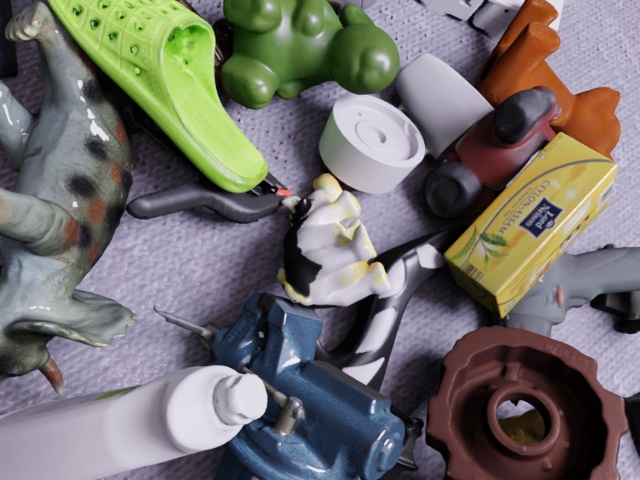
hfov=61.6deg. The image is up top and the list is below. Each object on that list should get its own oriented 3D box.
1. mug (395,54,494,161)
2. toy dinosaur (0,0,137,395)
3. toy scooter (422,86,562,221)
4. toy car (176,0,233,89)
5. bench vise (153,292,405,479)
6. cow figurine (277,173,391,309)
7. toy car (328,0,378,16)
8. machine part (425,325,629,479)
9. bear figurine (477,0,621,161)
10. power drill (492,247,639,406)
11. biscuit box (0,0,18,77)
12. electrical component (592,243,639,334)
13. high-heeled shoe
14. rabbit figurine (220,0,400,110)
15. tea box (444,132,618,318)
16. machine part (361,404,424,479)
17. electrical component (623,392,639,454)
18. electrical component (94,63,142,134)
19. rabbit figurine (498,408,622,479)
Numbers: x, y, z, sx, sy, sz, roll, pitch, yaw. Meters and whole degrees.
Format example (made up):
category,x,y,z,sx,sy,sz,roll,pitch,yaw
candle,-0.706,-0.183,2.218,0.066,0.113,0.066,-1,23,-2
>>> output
category,x,y,z,sx,sy,sz,roll,pitch,yaw
mug,0.127,-0.150,0.619,0.109,0.081,0.107,-36,80,13
toy dinosaur,-0.227,-0.057,0.470,0.131,0.192,0.405,-5,61,19
toy scooter,0.198,-0.097,0.583,0.135,0.183,0.075,-28,72,-40
toy car,-0.167,-0.242,0.559,0.202,0.053,0.089,44,61,-1
bench vise,-0.052,0.173,0.454,0.224,0.128,0.240,23,88,25
cow figurine,-0.001,-0.001,0.525,0.098,0.167,0.068,-25,123,3
toy car,0.025,-0.312,0.608,0.162,0.109,0.102,9,94,-5
machine part,0.184,0.168,0.495,0.179,0.056,0.179,-3,55,4
bear figurine,0.293,-0.173,0.637,0.196,0.132,0.120,28,47,-2
power drill,0.296,0.067,0.597,0.207,0.086,0.232,0,72,9
biscuit box,-0.338,-0.258,0.514,0.059,0.063,0.202,-8,80,-15
electrical component,0.378,0.061,0.652,0.078,0.045,0.102,23,74,-12
high-heeled shoe,0.085,0.088,0.552,0.249,0.086,0.145,-27,93,-17
rabbit figurine,0.004,-0.188,0.556,0.170,0.121,0.159,21,27,18
tea box,0.211,-0.011,0.543,0.169,0.098,0.068,-45,59,-2
machine part,0.050,0.226,0.517,0.039,0.084,0.139,29,80,-32
electrical component,0.412,0.228,0.624,0.075,0.048,0.119,-22,85,-18
electrical component,-0.194,-0.158,0.554,0.063,0.021,0.094,-28,87,-19
rabbit figurine,0.256,0.239,0.562,0.162,0.121,0.173,29,58,2
